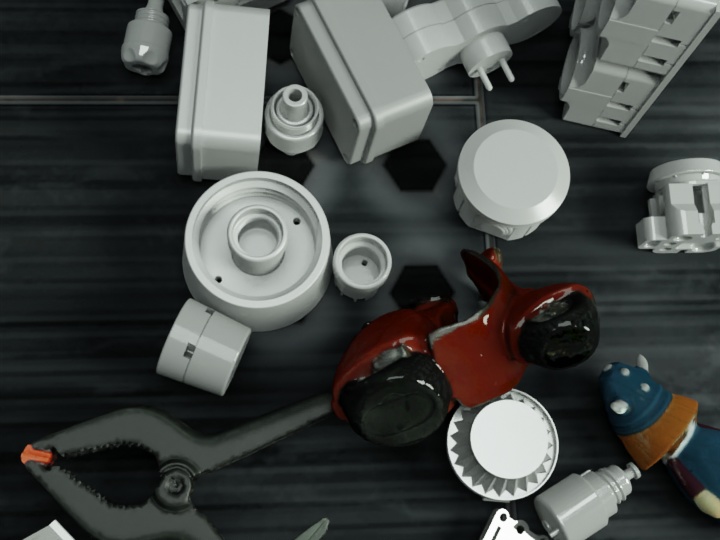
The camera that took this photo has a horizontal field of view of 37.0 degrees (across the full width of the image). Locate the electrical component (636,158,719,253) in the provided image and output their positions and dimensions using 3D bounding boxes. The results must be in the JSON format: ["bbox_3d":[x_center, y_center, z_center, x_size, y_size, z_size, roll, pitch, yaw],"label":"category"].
[{"bbox_3d":[0.240,-0.046,0.783,0.078,0.058,0.057,-1,76,-5],"label":"electrical component"}]

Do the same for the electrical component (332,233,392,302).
[{"bbox_3d":[0.000,0.000,0.754,0.040,0.046,0.040,1,73,-4],"label":"electrical component"}]

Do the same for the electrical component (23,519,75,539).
[{"bbox_3d":[-0.204,0.196,0.664,0.042,0.081,0.063,43,103,9],"label":"electrical component"}]

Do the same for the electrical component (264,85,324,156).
[{"bbox_3d":[-0.047,-0.112,0.775,0.043,0.062,0.043,1,73,-4],"label":"electrical component"}]

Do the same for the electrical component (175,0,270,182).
[{"bbox_3d":[-0.098,-0.125,0.767,0.057,0.078,0.113,4,73,-7],"label":"electrical component"}]

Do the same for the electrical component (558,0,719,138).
[{"bbox_3d":[0.193,-0.183,0.752,0.060,0.186,0.105,13,73,-1],"label":"electrical component"}]

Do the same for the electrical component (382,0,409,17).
[{"bbox_3d":[0.007,-0.238,0.828,0.077,0.043,0.079,20,72,1],"label":"electrical component"}]

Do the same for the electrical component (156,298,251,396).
[{"bbox_3d":[-0.104,0.053,0.725,0.047,0.055,0.055,23,73,-1],"label":"electrical component"}]

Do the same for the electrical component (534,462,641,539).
[{"bbox_3d":[0.154,0.154,0.723,0.078,0.040,0.040,-29,78,-12],"label":"electrical component"}]

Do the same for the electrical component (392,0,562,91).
[{"bbox_3d":[0.091,-0.170,0.809,0.138,0.052,0.073,-23,79,-11],"label":"electrical component"}]

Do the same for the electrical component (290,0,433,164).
[{"bbox_3d":[-0.002,-0.142,0.780,0.057,0.078,0.113,-23,77,-14],"label":"electrical component"}]

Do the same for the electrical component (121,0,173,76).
[{"bbox_3d":[-0.156,-0.177,0.798,0.035,0.035,0.061,9,77,-2],"label":"electrical component"}]

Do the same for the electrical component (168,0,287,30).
[{"bbox_3d":[-0.122,-0.260,0.814,0.089,0.061,0.150,-27,77,-12],"label":"electrical component"}]

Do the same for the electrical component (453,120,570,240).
[{"bbox_3d":[0.108,-0.064,0.779,0.080,0.051,0.080,1,73,-4],"label":"electrical component"}]

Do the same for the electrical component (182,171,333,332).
[{"bbox_3d":[-0.071,-0.016,0.745,0.108,0.060,0.108,1,73,-4],"label":"electrical component"}]
